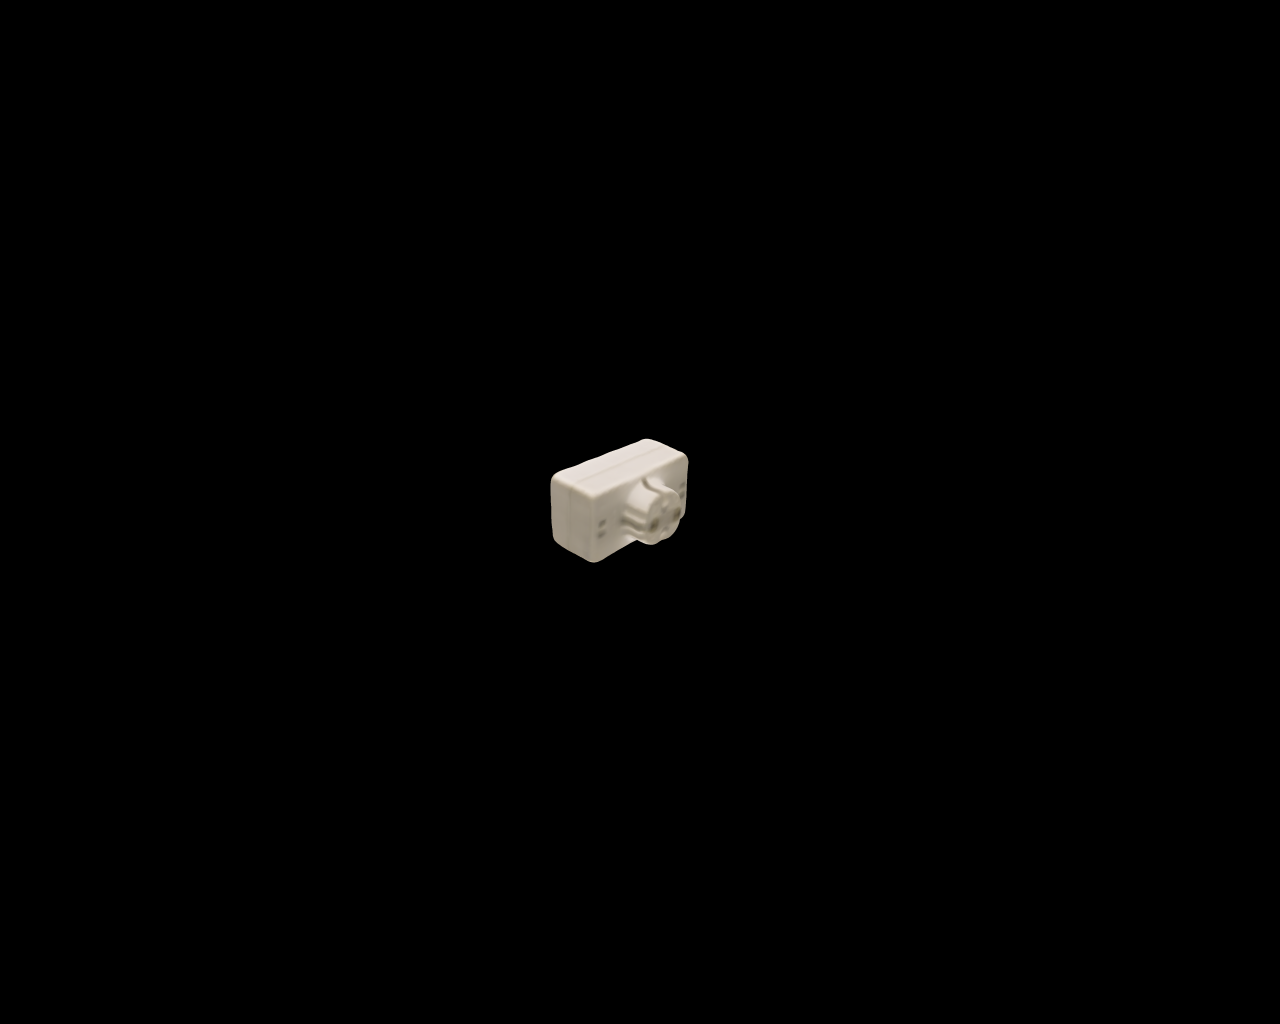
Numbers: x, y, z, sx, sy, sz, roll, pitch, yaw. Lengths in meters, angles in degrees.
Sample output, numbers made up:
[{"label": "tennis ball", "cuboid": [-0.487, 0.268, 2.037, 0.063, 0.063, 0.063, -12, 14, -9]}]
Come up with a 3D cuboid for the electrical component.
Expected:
[{"label": "electrical component", "cuboid": [0.001, -0.003, 0.650, 0.083, 0.047, 0.076, -25, 37, -38]}]
